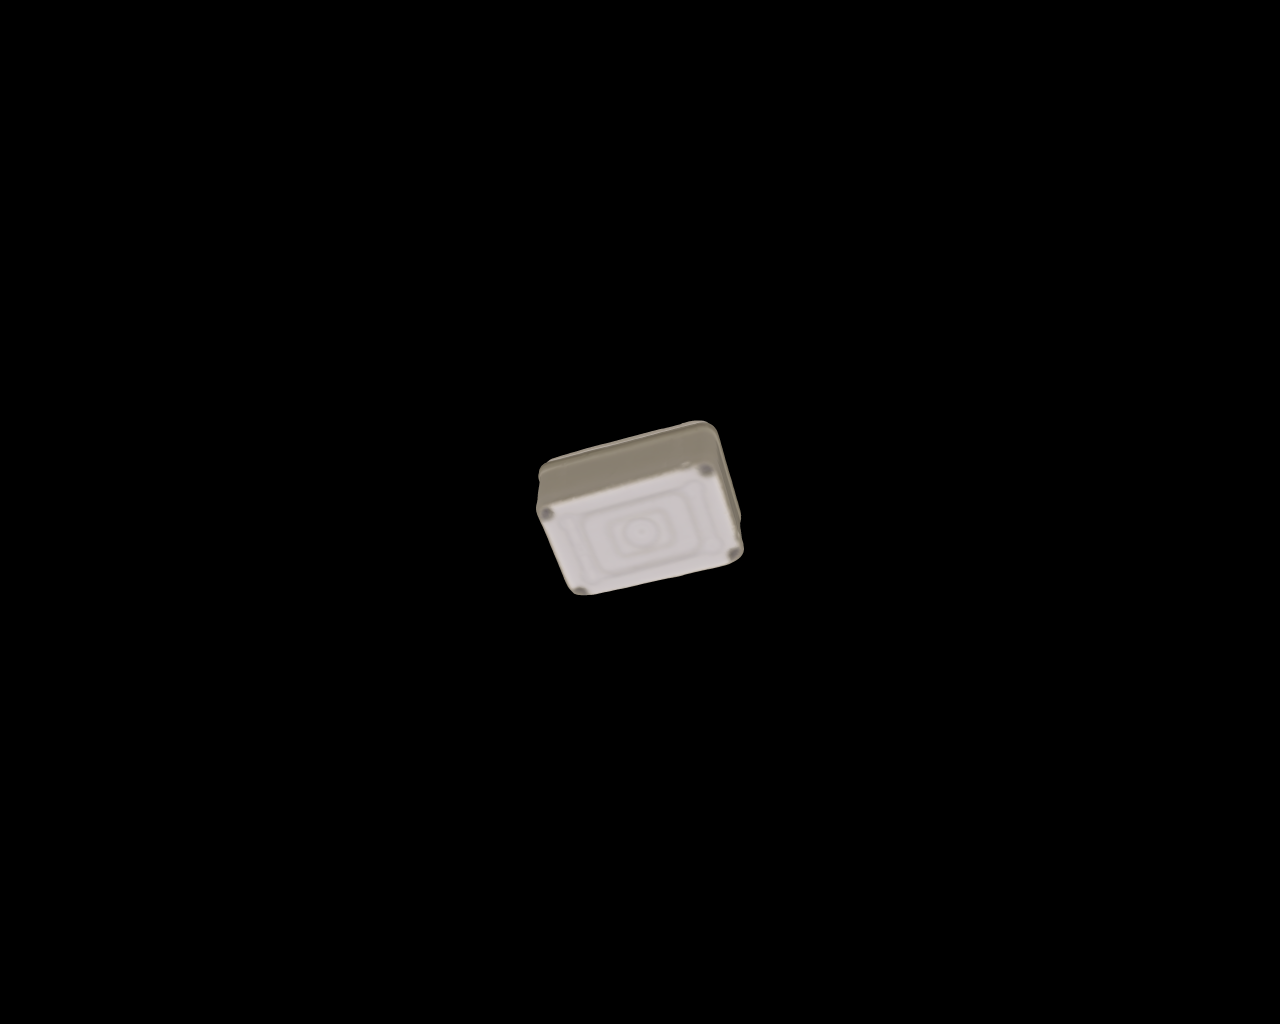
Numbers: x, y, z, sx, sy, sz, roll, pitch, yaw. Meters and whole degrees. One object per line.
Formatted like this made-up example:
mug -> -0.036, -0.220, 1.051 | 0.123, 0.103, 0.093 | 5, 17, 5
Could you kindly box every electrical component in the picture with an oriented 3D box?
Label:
electrical component -> 0.001, -0.003, 0.650 | 0.113, 0.078, 0.057 | -14, 33, 9
